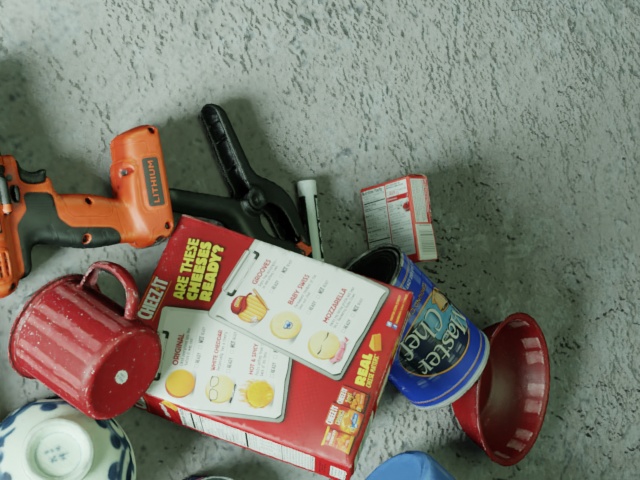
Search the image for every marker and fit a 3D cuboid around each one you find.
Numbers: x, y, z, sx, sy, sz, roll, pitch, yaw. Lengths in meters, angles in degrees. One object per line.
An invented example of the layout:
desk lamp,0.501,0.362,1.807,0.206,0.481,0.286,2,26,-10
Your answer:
marker,-0.007,0.001,1.052,0.020,0.020,0.121,-1,82,-38

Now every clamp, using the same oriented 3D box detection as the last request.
clamp,-0.077,-0.030,0.990,0.171,0.039,0.120,49,56,-20

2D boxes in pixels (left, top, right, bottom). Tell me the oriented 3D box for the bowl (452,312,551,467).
bowl,0.185,0.155,1.132,0.161,0.055,0.162,-6,98,-52

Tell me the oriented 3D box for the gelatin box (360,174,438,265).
gelatin box,0.081,-0.017,1.089,0.030,0.073,0.089,-2,81,-39

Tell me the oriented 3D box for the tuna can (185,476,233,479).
tuna can,-0.098,0.247,0.923,0.085,0.034,0.086,8,76,-36

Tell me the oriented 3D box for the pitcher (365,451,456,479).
pitcher,0.131,0.329,1.034,0.242,0.145,0.149,48,31,-16

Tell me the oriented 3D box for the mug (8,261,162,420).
mug,-0.171,0.073,0.814,0.093,0.082,0.117,8,108,-59

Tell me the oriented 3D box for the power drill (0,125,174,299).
power drill,-0.220,-0.052,0.875,0.187,0.057,0.184,-9,90,-36

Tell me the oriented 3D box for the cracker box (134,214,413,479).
cracker box,-0.047,0.091,0.902,0.214,0.072,0.164,18,64,8

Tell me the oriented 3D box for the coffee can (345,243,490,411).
coffee can,0.085,0.086,1.053,0.140,0.103,0.102,45,58,-22
